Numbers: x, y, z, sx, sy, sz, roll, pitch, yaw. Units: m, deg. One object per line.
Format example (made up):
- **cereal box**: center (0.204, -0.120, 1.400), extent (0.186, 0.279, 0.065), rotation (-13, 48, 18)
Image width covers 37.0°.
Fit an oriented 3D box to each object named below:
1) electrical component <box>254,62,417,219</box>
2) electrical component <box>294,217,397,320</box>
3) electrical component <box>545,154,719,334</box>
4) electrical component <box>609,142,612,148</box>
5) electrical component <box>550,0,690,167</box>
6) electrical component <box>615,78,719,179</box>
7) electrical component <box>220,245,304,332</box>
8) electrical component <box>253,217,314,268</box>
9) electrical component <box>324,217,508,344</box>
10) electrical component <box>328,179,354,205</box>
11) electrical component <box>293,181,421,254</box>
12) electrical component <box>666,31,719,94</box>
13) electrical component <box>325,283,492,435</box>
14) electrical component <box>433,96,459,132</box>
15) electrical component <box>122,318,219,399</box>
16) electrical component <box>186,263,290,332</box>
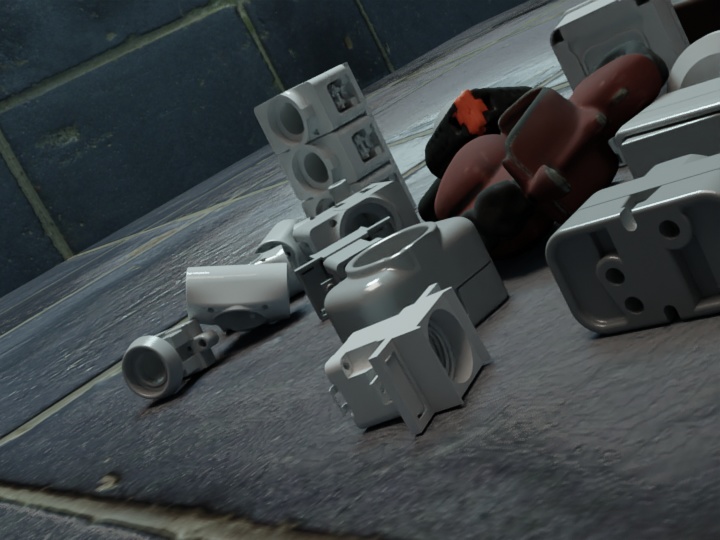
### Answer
- **electrical component**: center (-0.027, -0.104, 1.009), extent (0.089, 0.150, 0.062), rotation (-15, 16, 48)
- **electrical component**: center (0.000, 0.000, 0.767), extent (0.081, 0.042, 0.064), rotation (-31, 13, -11)
- **electrical component**: center (0.139, -0.014, 0.476), extent (0.095, 0.053, 0.059), rotation (-17, 16, 44)
- **electrical component**: center (0.137, -0.071, 0.733), extent (0.047, 0.055, 0.055), rotation (-40, 16, -33)
- **electrical component**: center (0.194, -0.141, 0.761), extent (0.078, 0.113, 0.057), rotation (-21, 17, 31)
- **electrical component**: center (0.190, -0.063, 0.555), extent (0.061, 0.061, 0.096), rotation (-36, 14, -34)
- **electrical component**: center (-0.092, 0.012, 0.919), extent (0.077, 0.044, 0.079), rotation (-28, 12, 0)
- **electrical component**: center (-0.054, -0.024, 0.989), extent (0.079, 0.044, 0.077), rotation (-25, 12, 14)
- **electrical component**: center (0.030, 0.012, 0.600), extent (0.095, 0.059, 0.054), rotation (-36, 14, -36)
- **electrical component**: center (-0.006, -0.048, 0.940), extent (0.043, 0.062, 0.043), rotation (-27, 11, 6)
- **electrical component**: center (-0.001, -0.032, 0.887), extent (0.089, 0.050, 0.056), rotation (-31, 12, -17)
- **electrical component**: center (0.220, -0.100, 0.607), extent (0.051, 0.080, 0.080), rotation (-31, 11, -40)
- **electrical component**: center (0.022, 0.045, 0.522), extent (0.064, 0.042, 0.081), rotation (-25, 11, 32)
- **electrical component**: center (0.109, -0.119, 0.949), extent (0.080, 0.080, 0.051), rotation (-21, 8, 29)
- **electrical component**: center (-0.145, 0.067, 0.801), extent (0.066, 0.048, 0.055), rotation (-22, 5, 25)
- **electrical component**: center (-0.094, 0.025, 0.847), extent (0.077, 0.044, 0.079), rotation (-3, -23, -3)
